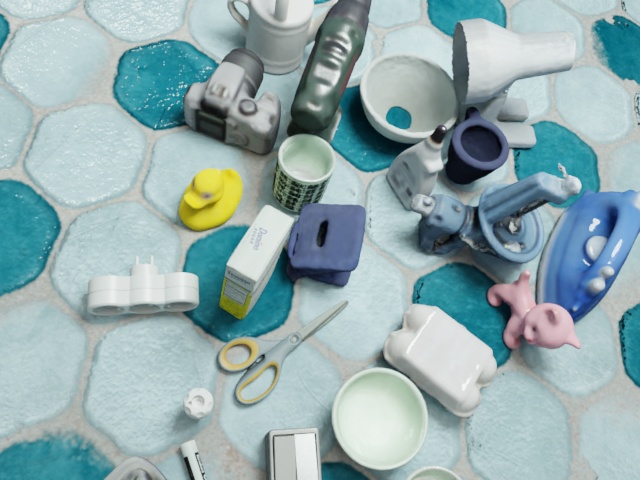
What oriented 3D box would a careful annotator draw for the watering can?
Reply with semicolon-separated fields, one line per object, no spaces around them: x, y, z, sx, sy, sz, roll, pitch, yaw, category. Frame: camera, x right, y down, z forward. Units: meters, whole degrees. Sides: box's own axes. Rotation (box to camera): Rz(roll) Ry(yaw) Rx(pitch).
-0.052;-0.360;0.890;0.173;0.194;0.101;-11;69;-16;watering can

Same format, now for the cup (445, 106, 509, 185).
0.235;-0.142;0.908;0.092;0.095;0.117;-1;67;-12;cup

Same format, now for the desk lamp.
0.283;-0.247;0.898;0.203;0.213;0.118;0;67;-11;desk lamp

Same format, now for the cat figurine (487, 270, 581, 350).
0.304;0.103;0.803;0.067;0.117;0.127;-13;70;-16;cat figurine

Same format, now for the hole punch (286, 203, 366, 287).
0.007;0.003;0.801;0.101;0.091;0.109;13;65;-5;hole punch

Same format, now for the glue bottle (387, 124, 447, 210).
0.149;-0.114;0.835;0.037;0.173;0.078;-22;73;-19;glue bottle

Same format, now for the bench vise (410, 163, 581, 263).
0.240;-0.029;0.791;0.208;0.219;0.121;-5;68;-13;bench vise

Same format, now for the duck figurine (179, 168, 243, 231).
-0.152;-0.070;0.803;0.077;0.086;0.105;42;65;8;duck figurine

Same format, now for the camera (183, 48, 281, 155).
-0.118;-0.224;0.869;0.143;0.100;0.137;21;64;-2;camera

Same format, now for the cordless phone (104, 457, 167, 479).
-0.217;0.293;0.577;0.094;0.185;0.148;37;65;6;cordless phone

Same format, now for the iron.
0.413;0.024;0.847;0.118;0.141;0.259;33;65;4;iron

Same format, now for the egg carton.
0.163;0.160;0.776;0.150;0.069;0.107;37;65;6;egg carton

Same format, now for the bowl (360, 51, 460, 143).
0.138;-0.219;0.933;0.167;0.074;0.167;4;66;-10;bowl

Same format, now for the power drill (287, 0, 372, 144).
0.011;-0.236;0.841;0.075;0.208;0.230;19;64;-2;power drill
